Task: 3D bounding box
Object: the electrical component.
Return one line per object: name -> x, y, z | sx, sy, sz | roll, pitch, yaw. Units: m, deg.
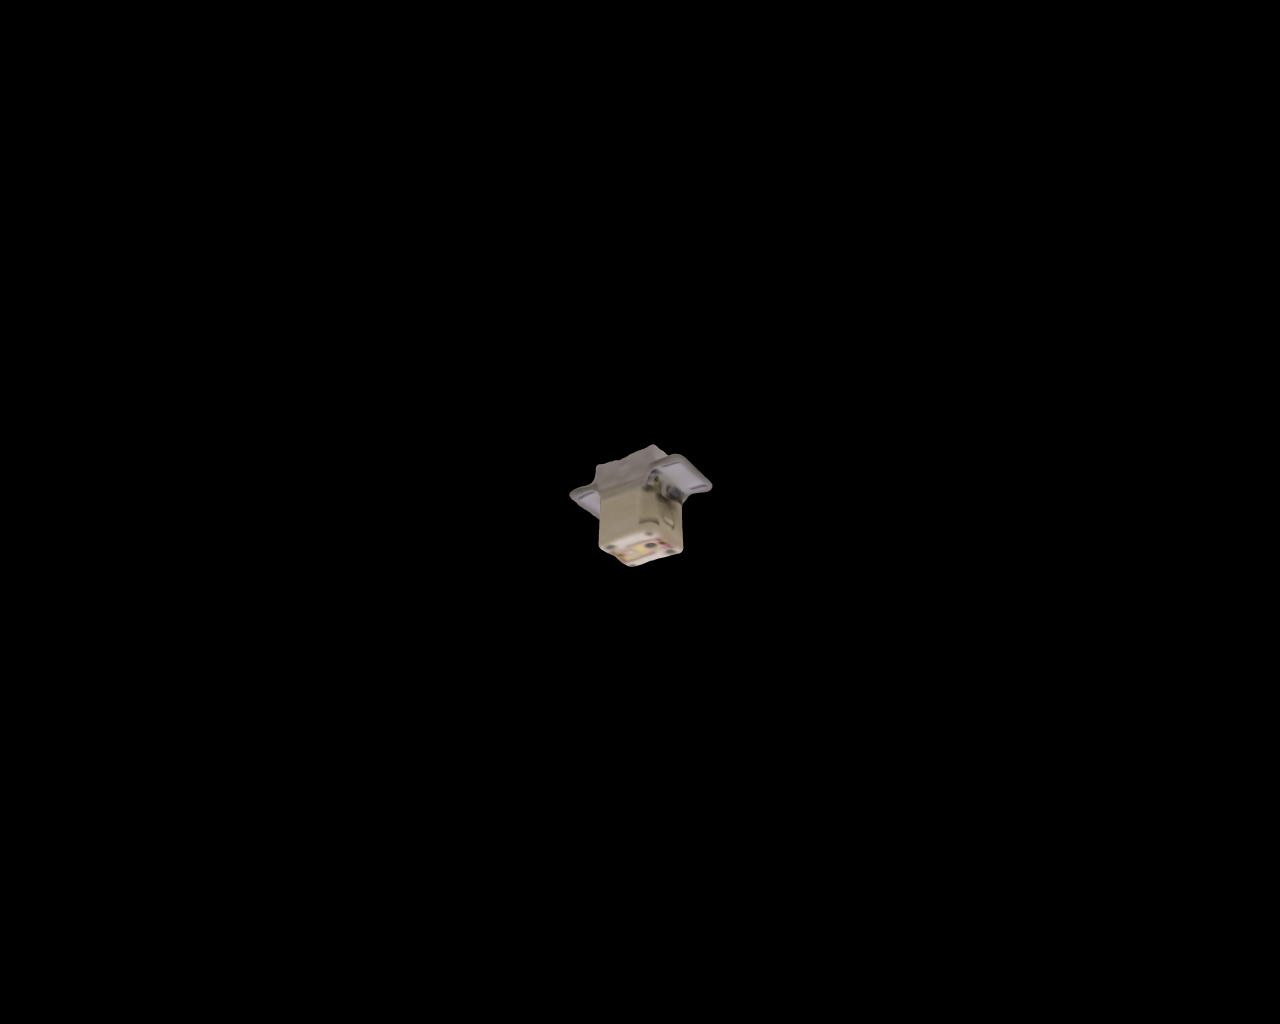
electrical component -> 0.001, -0.003, 0.650 | 0.081, 0.064, 0.042 | -19, -36, 29
